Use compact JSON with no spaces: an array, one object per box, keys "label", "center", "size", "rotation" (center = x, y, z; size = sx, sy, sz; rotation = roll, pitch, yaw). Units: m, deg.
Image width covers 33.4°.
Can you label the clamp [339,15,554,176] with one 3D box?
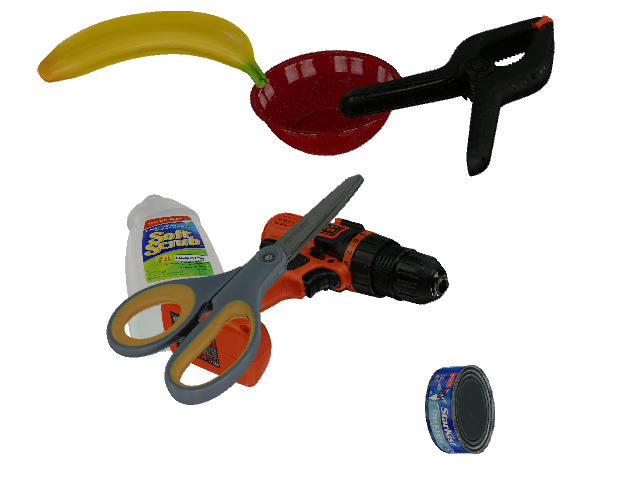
[{"label":"clamp","center":[0.144,-0.135,0.946],"size":[0.209,0.036,0.165],"rotation":[-32,45,-20]}]

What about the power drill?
[{"label":"power drill","center":[-0.017,0.043,0.846],"size":[0.185,0.057,0.187],"rotation":[15,32,40]}]

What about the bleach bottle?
[{"label":"bleach bottle","center":[-0.159,0.018,1.086],"size":[0.102,0.068,0.251],"rotation":[-4,28,-17]}]

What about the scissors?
[{"label":"scissors","center":[-0.051,0.015,0.624],"size":[0.096,0.016,0.201],"rotation":[10,43,18]}]

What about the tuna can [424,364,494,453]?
[{"label":"tuna can","center":[0.136,0.165,1.041],"size":[0.034,0.086,0.085],"rotation":[-8,-5,35]}]

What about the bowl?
[{"label":"bowl","center":[0.008,-0.138,1.133],"size":[0.162,0.055,0.162],"rotation":[-4,40,3]}]

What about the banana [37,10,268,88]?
[{"label":"banana","center":[-0.144,-0.169,0.929],"size":[0.197,0.069,0.037],"rotation":[0,-33,-3]}]
